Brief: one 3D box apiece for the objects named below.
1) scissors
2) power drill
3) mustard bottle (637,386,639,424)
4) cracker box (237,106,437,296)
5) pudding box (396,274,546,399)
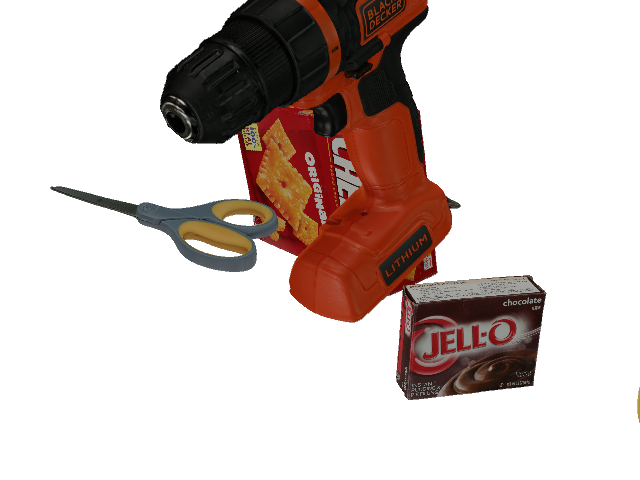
[{"bbox_3d":[-0.119,-0.026,0.866,0.202,0.016,0.096,26,40,33],"label":"scissors"},{"bbox_3d":[0.007,-0.050,0.542,0.057,0.187,0.184,25,51,35],"label":"power drill"},{"bbox_3d":[0.223,0.101,0.568,0.096,0.058,0.191,-4,36,0],"label":"mustard bottle"},{"bbox_3d":[0.009,-0.056,1.026,0.072,0.164,0.214,-25,29,-30],"label":"cracker box"},{"bbox_3d":[0.120,0.077,0.864,0.113,0.090,0.039,-6,28,-14],"label":"pudding box"}]
